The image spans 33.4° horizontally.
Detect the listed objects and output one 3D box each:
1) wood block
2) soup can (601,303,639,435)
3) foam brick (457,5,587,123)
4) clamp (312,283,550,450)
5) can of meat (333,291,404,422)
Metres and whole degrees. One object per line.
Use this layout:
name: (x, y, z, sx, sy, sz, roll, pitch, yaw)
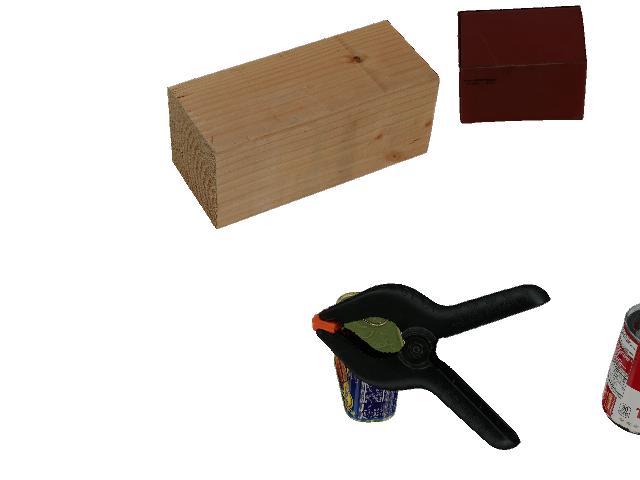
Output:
wood block: (-0.014, -0.100, 0.895, 0.205, 0.091, 0.090, -21, -36, -21)
soup can: (0.293, 0.115, 0.949, 0.068, 0.102, 0.068, 3, 35, -2)
foam brick: (0.125, -0.110, 0.668, 0.078, 0.051, 0.053, 0, -36, 8)
clamp: (0.078, 0.087, 0.778, 0.172, 0.120, 0.039, 4, 0, 20)
can of meat: (0.045, 0.115, 1.043, 0.057, 0.084, 0.102, -4, 42, -8)
